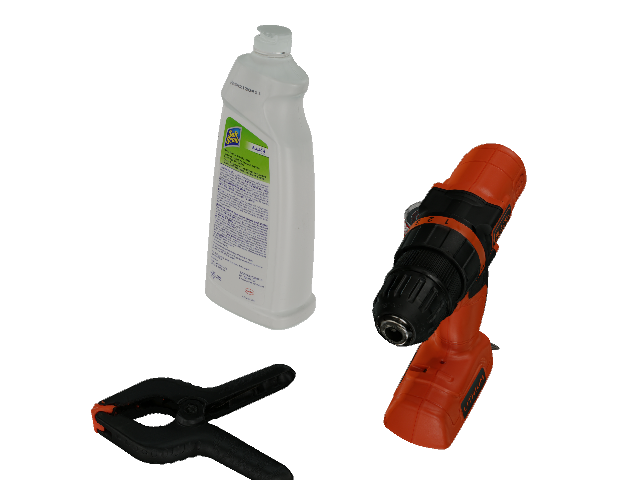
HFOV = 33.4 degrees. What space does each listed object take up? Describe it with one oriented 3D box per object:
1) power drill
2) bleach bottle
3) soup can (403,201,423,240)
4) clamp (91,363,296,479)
[{"bbox_3d":[0.082,0.052,0.709,0.057,0.188,0.184,21,45,20],"label":"power drill"},{"bbox_3d":[-0.044,-0.055,0.910,0.103,0.251,0.067,22,29,29],"label":"bleach bottle"},{"bbox_3d":[0.134,0.012,1.310,0.068,0.102,0.068,0,37,0],"label":"soup can"},{"bbox_3d":[-0.098,0.141,0.880,0.171,0.039,0.120,10,37,2],"label":"clamp"}]
